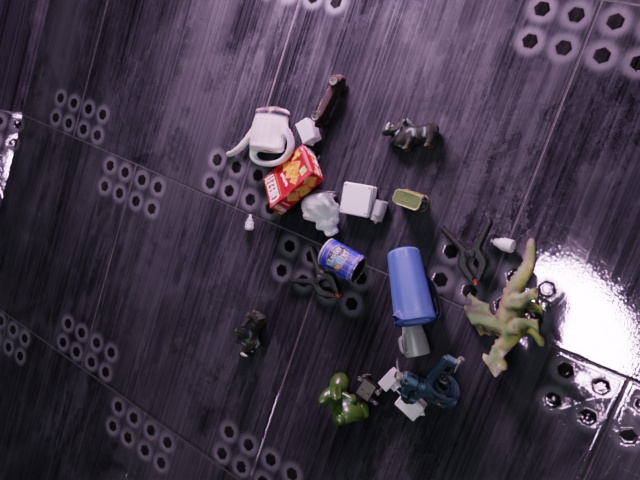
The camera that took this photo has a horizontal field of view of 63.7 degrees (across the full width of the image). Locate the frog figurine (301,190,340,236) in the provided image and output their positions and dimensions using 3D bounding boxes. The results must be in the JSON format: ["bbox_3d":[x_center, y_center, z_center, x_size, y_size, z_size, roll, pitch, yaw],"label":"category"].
[{"bbox_3d":[0.006,-0.092,1.819,0.137,0.121,0.161,-9,74,6],"label":"frog figurine"}]

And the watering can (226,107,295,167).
[{"bbox_3d":[-0.225,-0.394,1.942,0.349,0.104,0.224,12,92,37],"label":"watering can"}]

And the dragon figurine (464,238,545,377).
[{"bbox_3d":[0.553,0.206,1.568,0.242,0.121,0.414,-6,78,34],"label":"dragon figurine"}]
